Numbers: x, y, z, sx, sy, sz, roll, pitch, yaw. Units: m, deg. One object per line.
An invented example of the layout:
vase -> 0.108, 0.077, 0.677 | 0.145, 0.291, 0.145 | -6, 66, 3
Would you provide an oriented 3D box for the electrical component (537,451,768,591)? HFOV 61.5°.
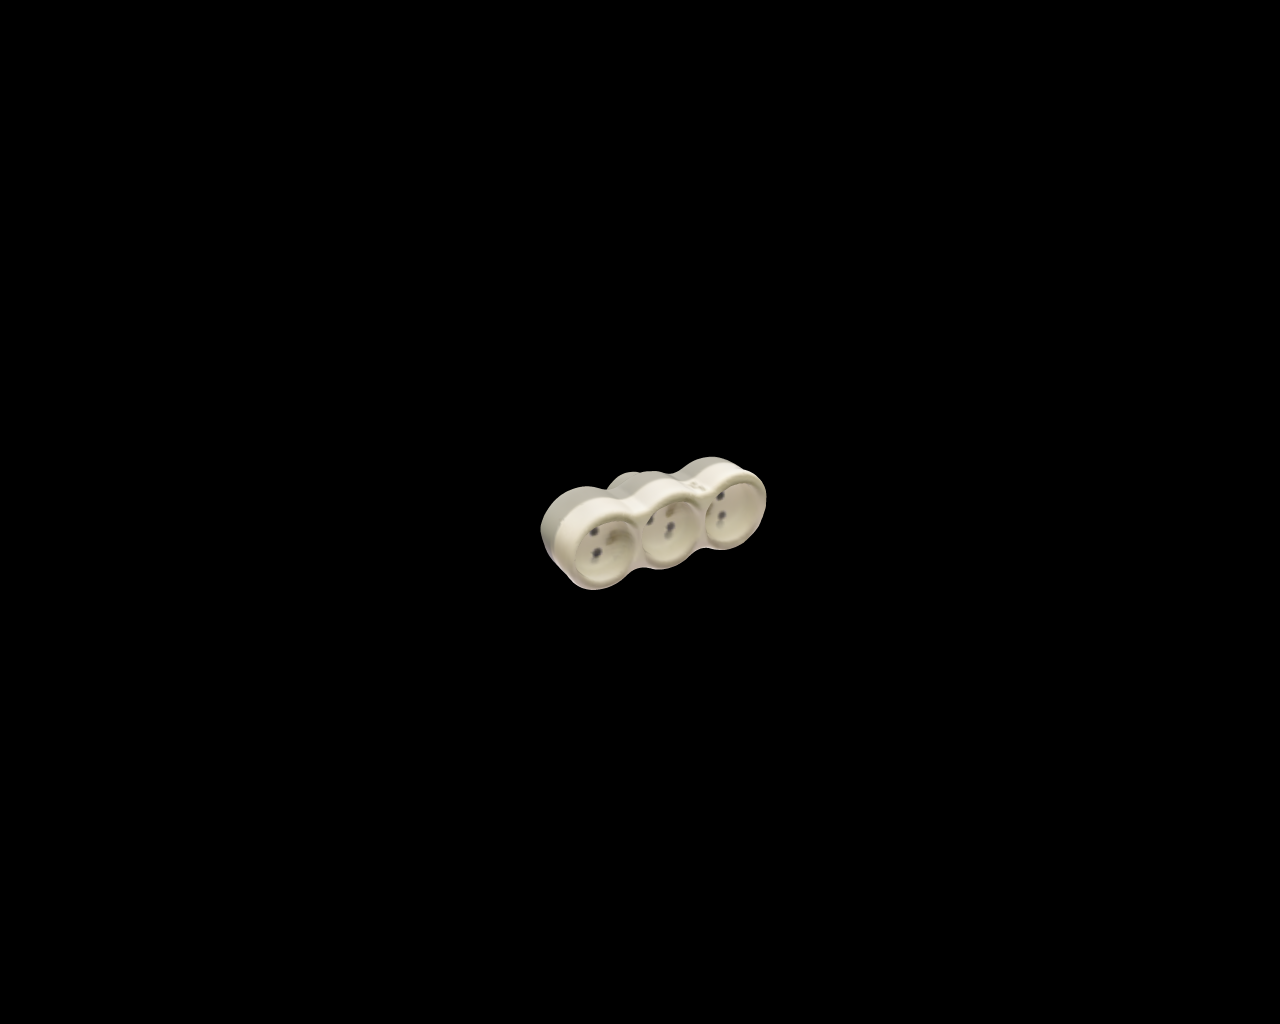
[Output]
electrical component -> 0.001, -0.003, 0.650 | 0.138, 0.052, 0.074 | -16, 32, -27
